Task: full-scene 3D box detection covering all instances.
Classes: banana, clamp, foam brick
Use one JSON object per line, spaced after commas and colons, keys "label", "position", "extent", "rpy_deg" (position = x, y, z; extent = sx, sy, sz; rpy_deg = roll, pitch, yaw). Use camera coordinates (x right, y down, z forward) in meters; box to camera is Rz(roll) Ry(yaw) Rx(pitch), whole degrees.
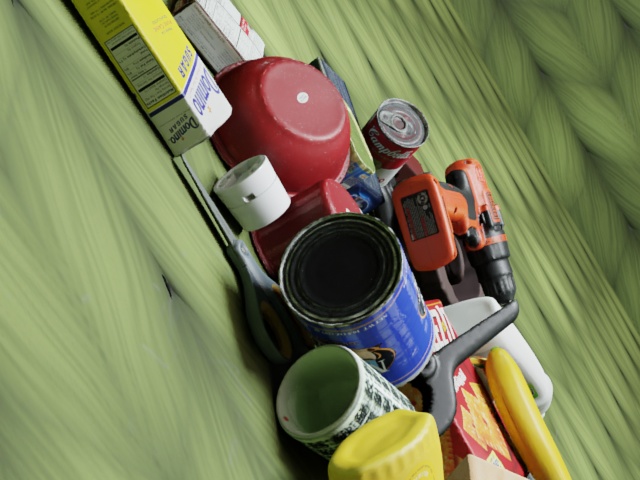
{"label": "banana", "position": [0.216, 0.188, 1.106], "extent": [0.069, 0.037, 0.198], "rpy_deg": [23, 40, -53]}
{"label": "clamp", "position": [0.098, 0.115, 0.980], "extent": [0.164, 0.036, 0.210], "rpy_deg": [14, 65, -7]}
{"label": "clamp", "position": [0.078, -0.053, 1.339], "extent": [0.171, 0.039, 0.120], "rpy_deg": [63, 16, 5]}
{"label": "foam brick", "position": [0.103, -0.092, 1.432], "extent": [0.078, 0.053, 0.051], "rpy_deg": [40, 27, -43]}

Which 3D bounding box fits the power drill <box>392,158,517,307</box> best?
{"label": "power drill", "position": [0.160, -0.006, 1.230], "extent": [0.187, 0.057, 0.184], "rpy_deg": [-3, 73, -60]}

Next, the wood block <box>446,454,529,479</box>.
{"label": "wood block", "position": [0.145, 0.292, 0.879], "extent": [0.090, 0.091, 0.206], "rpy_deg": [25, 29, -13]}

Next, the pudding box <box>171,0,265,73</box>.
{"label": "pudding box", "position": [-0.105, -0.216, 1.112], "extent": [0.113, 0.039, 0.090], "rpy_deg": [48, 23, -26]}

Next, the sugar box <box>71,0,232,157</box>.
{"label": "sugar box", "position": [-0.146, -0.165, 0.922], "extent": [0.176, 0.048, 0.093], "rpy_deg": [54, 19, -13]}

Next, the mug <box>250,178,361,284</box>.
{"label": "mug", "position": [-0.006, 0.001, 0.975], "extent": [0.093, 0.082, 0.117], "rpy_deg": [53, 20, -19]}

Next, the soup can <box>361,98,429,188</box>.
{"label": "soup can", "position": [0.076, -0.113, 1.271], "extent": [0.068, 0.102, 0.068], "rpy_deg": [12, 58, -20]}

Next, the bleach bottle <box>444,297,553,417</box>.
{"label": "bleach bottle", "position": [0.217, 0.163, 1.309], "extent": [0.250, 0.103, 0.068], "rpy_deg": [50, 28, -46]}

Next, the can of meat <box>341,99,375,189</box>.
{"label": "can of meat", "position": [0.002, -0.094, 1.131], "extent": [0.057, 0.084, 0.102], "rpy_deg": [21, 43, -63]}

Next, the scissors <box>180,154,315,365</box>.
{"label": "scissors", "position": [-0.067, 0.025, 0.889], "extent": [0.201, 0.016, 0.096], "rpy_deg": [54, 20, -16]}

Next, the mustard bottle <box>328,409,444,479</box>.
{"label": "mustard bottle", "position": [0.064, 0.232, 0.802], "extent": [0.096, 0.058, 0.191], "rpy_deg": [-29, 113, -45]}

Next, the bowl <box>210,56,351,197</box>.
{"label": "bowl", "position": [-0.028, -0.121, 1.028], "extent": [0.161, 0.055, 0.162], "rpy_deg": [16, 55, -25]}

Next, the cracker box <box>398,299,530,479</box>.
{"label": "cracker box", "position": [0.125, 0.169, 1.078], "extent": [0.214, 0.072, 0.164], "rpy_deg": [63, 19, 10]}

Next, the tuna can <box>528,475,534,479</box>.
{"label": "tuna can", "position": [0.226, 0.287, 1.220], "extent": [0.086, 0.034, 0.086], "rpy_deg": [49, 22, -28]}

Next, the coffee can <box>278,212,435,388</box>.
{"label": "coffee can", "position": [0.034, 0.055, 0.895], "extent": [0.140, 0.103, 0.103], "rpy_deg": [61, 10, -56]}
